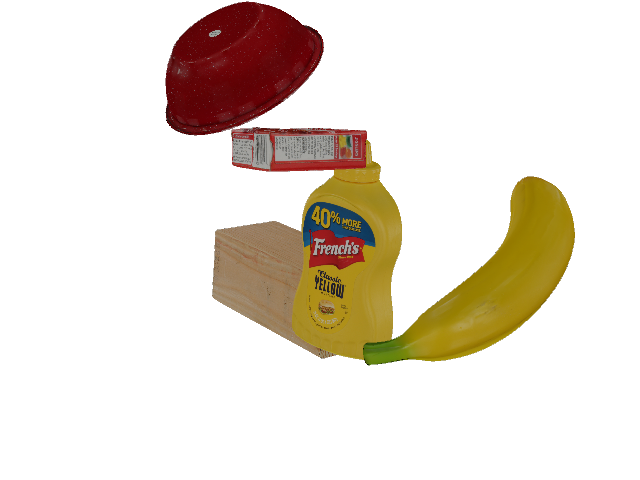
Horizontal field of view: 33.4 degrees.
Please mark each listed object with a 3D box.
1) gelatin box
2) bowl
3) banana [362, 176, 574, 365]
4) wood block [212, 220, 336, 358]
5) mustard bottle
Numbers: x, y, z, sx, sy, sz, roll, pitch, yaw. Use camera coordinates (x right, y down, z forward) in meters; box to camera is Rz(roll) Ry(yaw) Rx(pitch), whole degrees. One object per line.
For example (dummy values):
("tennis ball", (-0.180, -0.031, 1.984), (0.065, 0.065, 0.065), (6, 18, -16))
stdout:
("gelatin box", (-0.017, -0.067, 0.770), (0.073, 0.030, 0.089), (-3, 8, -22))
("bowl", (-0.081, -0.167, 0.963), (0.162, 0.055, 0.162), (-20, 36, 15))
("banana", (0.101, 0.012, 0.588), (0.070, 0.037, 0.197), (15, 36, 32))
("wood block", (-0.027, 0.050, 1.202), (0.090, 0.090, 0.206), (-9, 21, -38))
("mustard bottle", (0.026, 0.004, 0.954), (0.096, 0.192, 0.058), (19, 21, 36))
